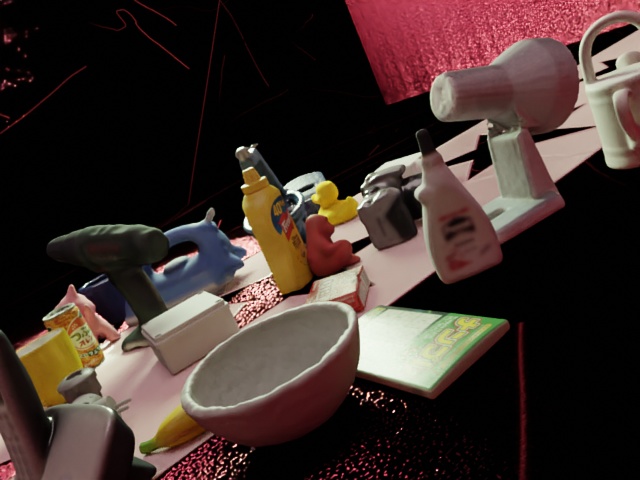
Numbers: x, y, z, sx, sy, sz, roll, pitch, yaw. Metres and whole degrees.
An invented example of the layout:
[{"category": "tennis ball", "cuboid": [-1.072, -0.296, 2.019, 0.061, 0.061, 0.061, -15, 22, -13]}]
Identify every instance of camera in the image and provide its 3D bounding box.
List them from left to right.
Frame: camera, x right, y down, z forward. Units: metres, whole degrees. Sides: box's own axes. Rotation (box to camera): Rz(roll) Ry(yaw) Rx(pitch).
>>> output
[{"category": "camera", "cuboid": [0.136, -0.068, 0.900, 0.136, 0.101, 0.143, -19, 15, 21]}]

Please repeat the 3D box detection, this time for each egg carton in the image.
[{"category": "egg carton", "cuboid": [0.165, -0.119, 1.112, 0.150, 0.069, 0.107, -14, 17, 36]}]

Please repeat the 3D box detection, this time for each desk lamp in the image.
[{"category": "desk lamp", "cuboid": [0.236, -0.131, 0.728, 0.203, 0.214, 0.117, -29, 15, -20]}]

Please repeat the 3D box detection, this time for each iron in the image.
[{"category": "iron", "cuboid": [-0.269, 0.050, 1.051, 0.258, 0.141, 0.118, -24, 14, 1]}]

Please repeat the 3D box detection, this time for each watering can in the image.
[{"category": "watering can", "cuboid": [0.406, -0.204, 0.758, 0.100, 0.194, 0.173, -20, 14, 17]}]

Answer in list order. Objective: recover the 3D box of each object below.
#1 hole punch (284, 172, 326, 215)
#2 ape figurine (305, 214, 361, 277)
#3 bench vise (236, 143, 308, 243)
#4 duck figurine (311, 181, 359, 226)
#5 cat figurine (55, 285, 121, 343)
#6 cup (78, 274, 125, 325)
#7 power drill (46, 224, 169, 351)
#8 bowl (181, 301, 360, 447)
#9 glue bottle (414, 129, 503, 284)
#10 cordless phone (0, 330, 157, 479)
[{"category": "hole punch", "cuboid": [-0.022, -0.101, 1.311, 0.108, 0.091, 0.101, -25, 14, -3]}, {"category": "ape figurine", "cuboid": [0.008, 0.003, 0.865, 0.076, 0.092, 0.077, -25, 14, -6]}, {"category": "bench vise", "cuboid": [-0.094, -0.072, 1.049, 0.121, 0.220, 0.207, -25, 14, -2]}, {"category": "duck figurine", "cuboid": [0.026, -0.078, 1.157, 0.104, 0.086, 0.078, -10, 19, 44]}, {"category": "cat figurine", "cuboid": [-0.430, 0.138, 1.038, 0.067, 0.118, 0.127, -34, 17, -34]}, {"category": "cup", "cuboid": [-0.415, 0.115, 1.150, 0.091, 0.095, 0.118, -21, 14, 13]}, {"category": "power drill", "cuboid": [-0.319, 0.069, 0.919, 0.229, 0.208, 0.076, -17, 16, 28]}, {"category": "bowl", "cuboid": [-0.031, 0.126, 0.503, 0.167, 0.075, 0.167, -23, 14, 6]}, {"category": "glue bottle", "cuboid": [0.140, -0.041, 0.635, 0.078, 0.173, 0.037, -24, 14, 1]}, {"category": "cordless phone", "cuboid": [-0.241, 0.159, 0.498, 0.147, 0.185, 0.094, -14, 17, 35]}]
